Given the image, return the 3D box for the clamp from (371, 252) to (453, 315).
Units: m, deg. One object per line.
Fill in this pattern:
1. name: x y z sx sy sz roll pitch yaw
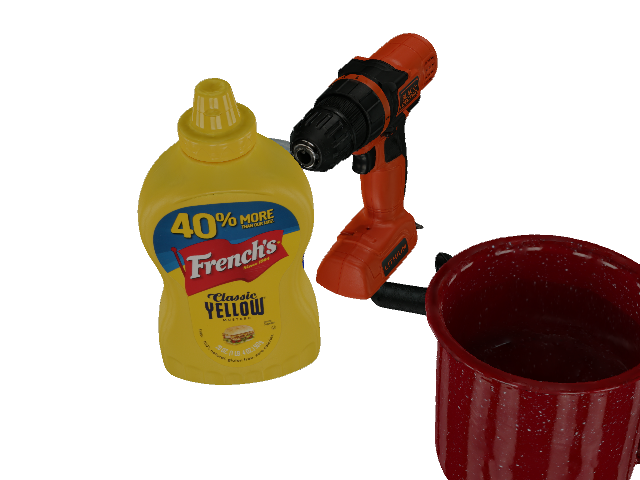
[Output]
1. clamp: 0.147 0.057 1.023 0.172 0.039 0.120 21 36 27

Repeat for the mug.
1. mug: 0.098 0.058 0.419 0.117 0.081 0.093 8 37 14

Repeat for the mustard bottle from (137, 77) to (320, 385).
1. mustard bottle: -0.051 -0.004 0.595 0.096 0.192 0.058 -4 39 -2

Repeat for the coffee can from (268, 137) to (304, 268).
1. coffee can: -0.066 -0.016 0.998 0.103 0.140 0.103 0 22 0

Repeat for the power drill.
1. power drill: 0.033 -0.049 0.830 0.057 0.188 0.184 21 41 24
